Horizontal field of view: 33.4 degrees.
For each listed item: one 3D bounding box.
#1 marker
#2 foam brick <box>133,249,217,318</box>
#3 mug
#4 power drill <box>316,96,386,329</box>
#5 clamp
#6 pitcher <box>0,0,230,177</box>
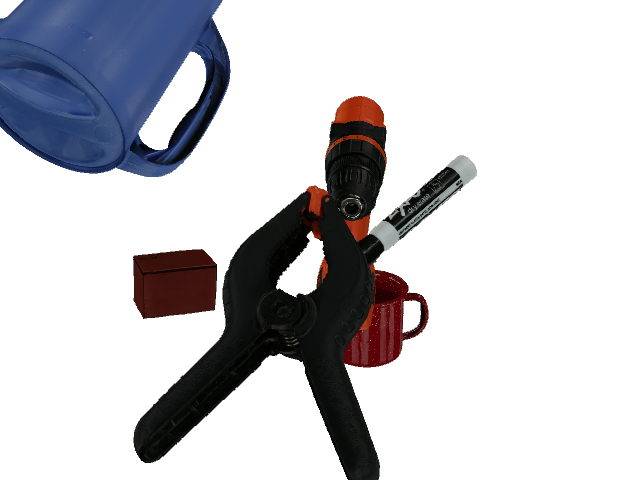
[{"bbox_3d":[0.060,-0.017,0.722,0.121,0.020,0.020,-40,18,-23],"label":"marker"},{"bbox_3d":[-0.151,0.044,1.103,0.078,0.051,0.053,-6,20,-20],"label":"foam brick"},{"bbox_3d":[0.063,0.087,1.191,0.117,0.081,0.093,-5,24,-8],"label":"mug"},{"bbox_3d":[0.028,-0.015,0.955,0.057,0.188,0.184,7,32,3],"label":"power drill"},{"bbox_3d":[-0.009,0.051,0.543,0.120,0.171,0.039,18,-27,10],"label":"clamp"},{"bbox_3d":[-0.147,-0.173,0.848,0.145,0.242,0.149,11,-37,26],"label":"pitcher"}]
